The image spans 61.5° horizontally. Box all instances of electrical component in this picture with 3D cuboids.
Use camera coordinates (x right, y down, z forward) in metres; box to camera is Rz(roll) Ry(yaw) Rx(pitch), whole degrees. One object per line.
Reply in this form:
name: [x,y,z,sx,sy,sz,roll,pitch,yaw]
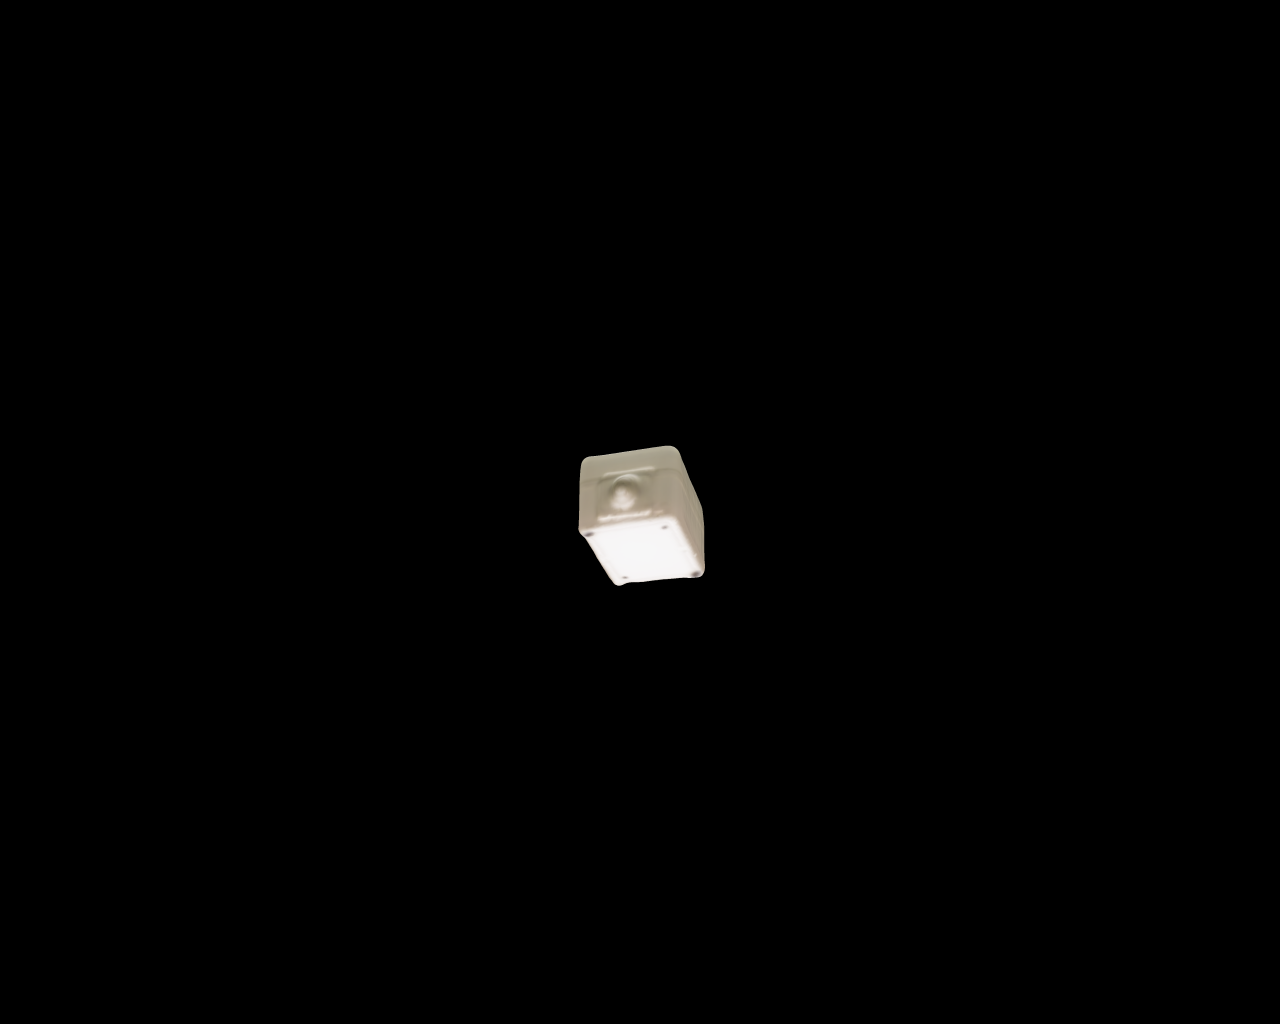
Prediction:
electrical component: [0.001,-0.003,0.650,0.062,0.061,0.096,-8,-31,13]
